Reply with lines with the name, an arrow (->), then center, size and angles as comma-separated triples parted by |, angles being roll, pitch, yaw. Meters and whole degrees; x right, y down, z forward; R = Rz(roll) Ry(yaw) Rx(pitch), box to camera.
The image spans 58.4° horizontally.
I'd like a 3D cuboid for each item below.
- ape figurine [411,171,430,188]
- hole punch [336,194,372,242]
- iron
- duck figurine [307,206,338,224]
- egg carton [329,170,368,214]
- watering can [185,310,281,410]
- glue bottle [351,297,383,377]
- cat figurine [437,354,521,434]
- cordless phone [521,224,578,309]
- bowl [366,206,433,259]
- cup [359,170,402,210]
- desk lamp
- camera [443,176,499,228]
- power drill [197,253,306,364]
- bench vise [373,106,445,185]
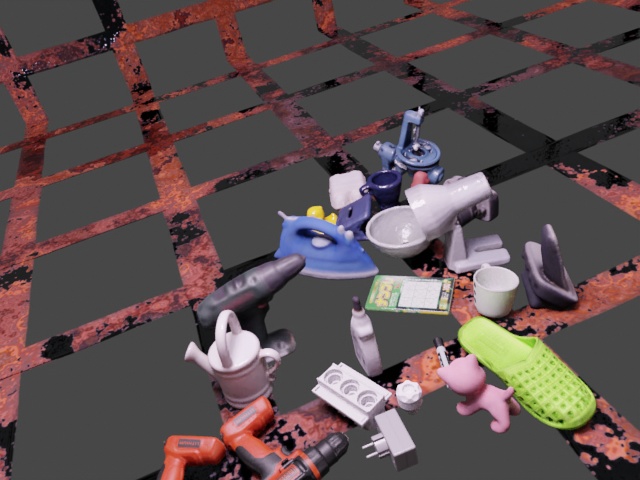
ape figurine -> 0.266, -0.136, 1.488 | 0.076, 0.092, 0.077 | -21, 36, -9
hole punch -> 0.088, -0.053, 1.435 | 0.101, 0.091, 0.108 | -6, 36, 12
iron -> 0.012, 0.005, 1.338 | 0.257, 0.142, 0.119 | 9, 41, 29
duck figurine -> -0.002, -0.048, 1.465 | 0.105, 0.086, 0.077 | -28, 37, -19
egg carton -> 0.078, -0.131, 1.566 | 0.107, 0.069, 0.150 | -12, 35, 3
watering can -> -0.163, 0.217, 1.061 | 0.173, 0.194, 0.100 | -18, 35, -5
glue bottle -> 0.080, 0.171, 1.058 | 0.037, 0.173, 0.078 | -20, 36, -8
cat figurine -> 0.262, 0.242, 0.946 | 0.127, 0.118, 0.067 | 16, 45, 36
cordless phone -> 0.445, 0.030, 1.117 | 0.094, 0.185, 0.147 | -9, 36, 7
bowl -> 0.195, -0.007, 1.350 | 0.167, 0.075, 0.167 | -9, 35, 7
cup -> 0.162, -0.119, 1.498 | 0.118, 0.095, 0.091 | -21, 36, -9
desk lamp -> 0.296, -0.040, 1.239 | 0.203, 0.214, 0.118 | -12, 35, 4
camera -> 0.341, -0.093, 1.394 | 0.137, 0.101, 0.142 | -33, 39, -24
power drill -> -0.116, 0.143, 1.134 | 0.230, 0.209, 0.075 | -21, 36, -10
bench vise -> 0.228, -0.254, 1.552 | 0.206, 0.220, 0.121 | 3, 39, 23
